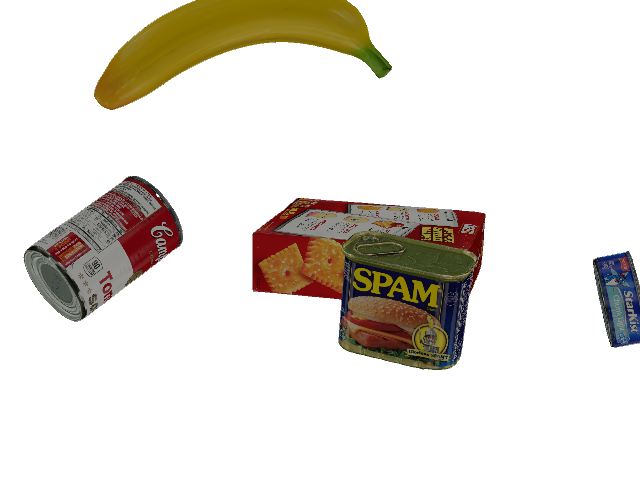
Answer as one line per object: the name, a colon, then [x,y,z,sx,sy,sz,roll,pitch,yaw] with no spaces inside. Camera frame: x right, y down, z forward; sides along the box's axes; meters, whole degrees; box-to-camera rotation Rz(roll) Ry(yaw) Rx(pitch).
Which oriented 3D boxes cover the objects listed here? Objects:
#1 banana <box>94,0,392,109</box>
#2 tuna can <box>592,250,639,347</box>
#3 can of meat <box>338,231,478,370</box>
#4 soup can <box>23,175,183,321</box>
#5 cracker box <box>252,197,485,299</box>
banana: [-0.051,-0.130,0.689,0.197,0.069,0.037,-10,-19,-15]
tuna can: [0.276,0.055,0.983,0.034,0.086,0.086,-11,-2,12]
can of meat: [0.065,0.047,0.827,0.102,0.084,0.057,12,24,19]
soup can: [-0.164,0.005,0.810,0.102,0.068,0.069,-40,24,-31]
cracker box: [0.054,0.012,1.102,0.214,0.072,0.164,5,16,14]
